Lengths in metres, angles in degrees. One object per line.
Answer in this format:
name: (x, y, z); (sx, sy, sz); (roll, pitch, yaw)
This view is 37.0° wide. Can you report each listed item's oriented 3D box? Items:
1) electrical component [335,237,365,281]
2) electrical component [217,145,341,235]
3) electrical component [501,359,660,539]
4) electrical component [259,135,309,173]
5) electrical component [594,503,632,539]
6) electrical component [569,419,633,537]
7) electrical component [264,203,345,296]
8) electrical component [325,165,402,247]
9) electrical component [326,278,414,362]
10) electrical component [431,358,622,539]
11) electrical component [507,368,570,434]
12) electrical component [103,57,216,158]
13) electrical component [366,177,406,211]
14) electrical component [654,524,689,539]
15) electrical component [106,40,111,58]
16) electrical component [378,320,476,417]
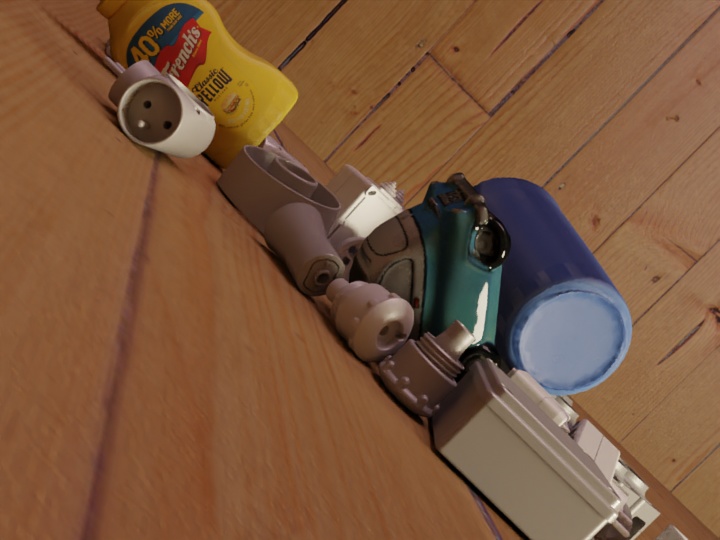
electrical component: (0.000, 0.000, 0.866); (0.055, 0.055, 0.047); (44, 1, -9)
electrical component: (-0.065, -0.052, 0.846); (0.099, 0.064, 0.099); (32, 14, -9)
electrical component: (0.176, 0.155, 0.961); (0.105, 0.060, 0.186); (39, 7, -48)
electrical component: (-0.098, -0.113, 1.080); (0.077, 0.043, 0.079); (39, 6, -48)
electrical component: (0.192, 0.195, 0.840); (0.043, 0.043, 0.062); (48, 7, 36)
electrical component: (0.169, 0.162, 0.782); (0.076, 0.047, 0.083); (45, 23, 5)
electrical component: (-0.037, -0.012, 0.747); (0.044, 0.044, 0.065); (40, 11, -40)
electrical component: (-0.006, -0.043, 0.924); (0.062, 0.096, 0.061); (41, 3, -37)
electrical component: (0.002, 0.027, 0.708); (0.062, 0.048, 0.048); (39, 0, 42)
electrical component: (0.101, 0.117, 0.681); (0.109, 0.056, 0.108); (44, 5, -2)
electrical component: (0.124, 0.119, 0.827); (0.061, 0.061, 0.096); (45, 5, 14)
electrical component: (-0.140, -0.113, 0.717); (0.079, 0.044, 0.077); (45, 5, 5)
electrical component: (0.004, -0.053, 1.092); (0.061, 0.096, 0.062); (45, 4, 8)
electrical component: (0.239, 0.238, 0.777); (0.095, 0.059, 0.053); (42, 5, -24)
electrical component: (-0.187, -0.194, 1.002); (0.100, 0.048, 0.099); (42, 5, -21)
electrical component: (0.046, 0.059, 0.685); (0.048, 0.062, 0.048); (44, 5, -5)
